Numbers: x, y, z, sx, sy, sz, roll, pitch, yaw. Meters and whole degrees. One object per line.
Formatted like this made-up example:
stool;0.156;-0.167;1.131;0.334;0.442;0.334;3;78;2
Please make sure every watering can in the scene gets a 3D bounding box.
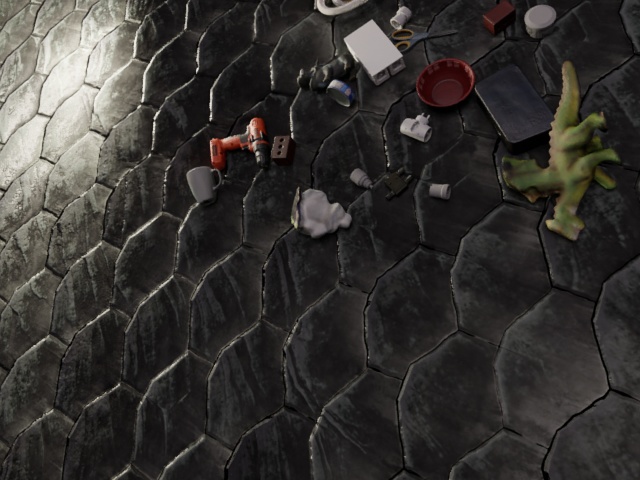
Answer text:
watering can;0.135;-0.870;1.693;0.346;0.102;0.229;-29;61;8

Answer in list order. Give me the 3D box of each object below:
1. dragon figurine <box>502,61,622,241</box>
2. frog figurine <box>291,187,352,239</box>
dragon figurine;0.557;-0.200;1.231;0.241;0.122;0.414;-20;77;17
frog figurine;0.004;-0.072;1.431;0.159;0.120;0.140;7;58;-14
